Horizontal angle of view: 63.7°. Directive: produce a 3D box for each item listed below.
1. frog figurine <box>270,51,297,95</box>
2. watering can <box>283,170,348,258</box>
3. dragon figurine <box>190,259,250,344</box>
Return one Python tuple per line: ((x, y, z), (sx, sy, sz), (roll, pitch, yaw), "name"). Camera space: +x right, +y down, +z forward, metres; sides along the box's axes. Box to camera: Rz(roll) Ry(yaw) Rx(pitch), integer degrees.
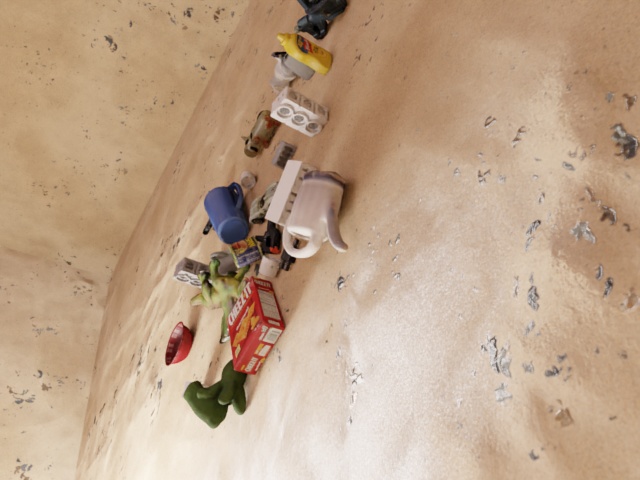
((-0.129, -0.623, 1.932), (0.123, 0.156, 0.139), (-18, 28, -23), "frog figurine")
((0.004, -0.062, 1.235), (0.103, 0.226, 0.347), (23, -11, -26), "watering can")
((-0.313, 0.206, 1.618), (0.121, 0.248, 0.403), (15, -41, -32), "dragon figurine")
